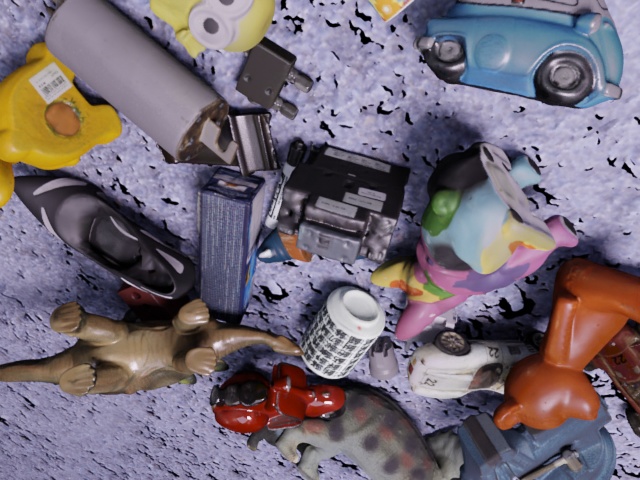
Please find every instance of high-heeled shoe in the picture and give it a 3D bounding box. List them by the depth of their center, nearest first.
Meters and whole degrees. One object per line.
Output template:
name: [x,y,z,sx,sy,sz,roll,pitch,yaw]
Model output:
high-heeled shoe: [-0.265,-0.002,0.640,0.248,0.145,0.086,25,97,-16]

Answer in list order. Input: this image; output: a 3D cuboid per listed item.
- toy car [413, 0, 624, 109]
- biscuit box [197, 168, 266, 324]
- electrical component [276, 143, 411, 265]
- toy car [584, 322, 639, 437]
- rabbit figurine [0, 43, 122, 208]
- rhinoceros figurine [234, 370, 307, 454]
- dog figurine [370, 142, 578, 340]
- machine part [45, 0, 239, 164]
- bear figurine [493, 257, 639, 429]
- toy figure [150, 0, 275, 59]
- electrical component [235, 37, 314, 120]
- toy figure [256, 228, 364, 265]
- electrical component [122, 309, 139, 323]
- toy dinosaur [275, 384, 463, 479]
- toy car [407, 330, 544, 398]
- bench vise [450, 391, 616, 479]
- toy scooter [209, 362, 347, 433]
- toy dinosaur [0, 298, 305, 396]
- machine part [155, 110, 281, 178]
toy car: [0.163,-0.164,0.424,0.162,0.109,0.102,20,107,17]
biscuit box: [-0.112,0.014,0.661,0.063,0.059,0.202,16,129,5]
electrical component: [0.023,-0.035,0.534,0.115,0.134,0.058,16,128,8]
toy car: [0.379,0.169,0.627,0.089,0.053,0.202,-31,111,30]
rabbit figurine: [-0.330,-0.114,0.595,0.173,0.162,0.121,3,146,38]
rhinoceros figurine: [-0.071,0.273,0.842,0.112,0.073,0.190,-34,109,23]
dog figurine: [0.122,0.017,0.528,0.219,0.191,0.108,-43,61,35]
machine part: [-0.175,-0.157,0.522,0.243,0.079,0.079,40,128,2]
bear figurine: [0.267,0.121,0.542,0.132,0.120,0.195,24,97,47]
toy figure: [-0.120,-0.237,0.464,0.180,0.089,0.082,37,140,0]
electrical component: [-0.055,-0.163,0.534,0.094,0.021,0.063,31,129,-7]
toy figure: [-0.001,0.000,0.615,0.155,0.058,0.064,-5,146,17]
electrical component: [-0.258,0.146,0.821,0.102,0.045,0.078,34,157,-5]
toy dinosaur: [0.072,0.287,0.764,0.405,0.192,0.131,43,156,2]
toy car: [0.203,0.150,0.638,0.202,0.056,0.073,3,129,-11]
bench vise: [0.282,0.295,0.680,0.223,0.129,0.240,-42,118,-5]
toy scooter: [-0.065,0.196,0.671,0.184,0.075,0.135,-8,151,14]
toy dinosaur: [-0.252,0.151,0.684,0.472,0.105,0.198,-3,159,5]
machine part: [-0.114,-0.104,0.588,0.139,0.039,0.084,3,132,14]
